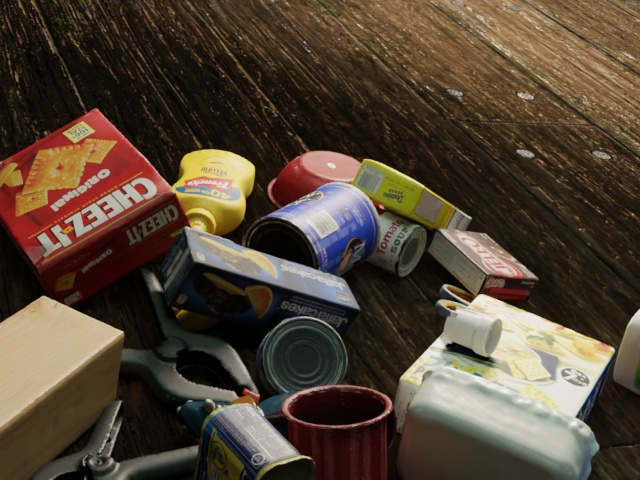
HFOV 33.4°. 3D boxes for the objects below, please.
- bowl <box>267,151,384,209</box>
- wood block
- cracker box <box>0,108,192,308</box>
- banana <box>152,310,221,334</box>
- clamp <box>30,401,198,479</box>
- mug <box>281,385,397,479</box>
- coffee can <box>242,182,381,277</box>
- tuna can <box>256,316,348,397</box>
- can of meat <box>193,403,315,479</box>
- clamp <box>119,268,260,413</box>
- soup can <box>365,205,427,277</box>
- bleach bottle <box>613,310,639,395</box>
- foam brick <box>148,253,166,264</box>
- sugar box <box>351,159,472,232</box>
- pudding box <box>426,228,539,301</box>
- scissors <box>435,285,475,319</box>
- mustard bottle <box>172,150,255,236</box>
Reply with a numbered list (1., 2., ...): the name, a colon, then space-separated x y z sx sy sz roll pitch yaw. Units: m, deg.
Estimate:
1. bowl: 0.013 -0.075 1.423 0.162 0.055 0.162 10 28 -5
2. wood block: -0.260 0.139 0.876 0.091 0.090 0.205 21 28 16
3. cracker box: -0.260 -0.039 1.156 0.164 0.072 0.214 -33 44 -15
4. banana: -0.117 0.048 1.158 0.069 0.037 0.197 16 28 6
5. clamp: -0.183 0.188 0.873 0.120 0.039 0.171 18 28 40
6. mug: 0.023 0.174 0.904 0.093 0.081 0.117 10 18 41
7. coffee can: -0.008 0.001 1.220 0.103 0.103 0.140 26 31 23
8. tuna can: -0.017 0.117 1.023 0.086 0.034 0.086 3 73 -11
9. can of meat: -0.057 0.192 0.849 0.057 0.102 0.084 -9 32 -37
10. clamp: -0.153 0.116 1.015 0.210 0.036 0.164 32 45 24
11. soup can: 0.070 -0.005 1.299 0.102 0.068 0.068 26 31 26
12. bleach bottle: 0.433 0.163 1.101 0.251 0.103 0.068 30 44 31
13. foam brick: -0.208 -0.014 1.223 0.053 0.051 0.078 0 30 -20
14. sugar box: 0.118 -0.046 1.345 0.093 0.048 0.176 29 0 30
15. pudding box: 0.197 0.030 1.304 0.089 0.039 0.114 7 25 -37
16. scissors: 0.213 0.104 1.204 0.202 0.016 0.096 30 22 28
17. mustard bottle: -0.138 -0.048 1.308 0.096 0.058 0.191 10 28 -1
